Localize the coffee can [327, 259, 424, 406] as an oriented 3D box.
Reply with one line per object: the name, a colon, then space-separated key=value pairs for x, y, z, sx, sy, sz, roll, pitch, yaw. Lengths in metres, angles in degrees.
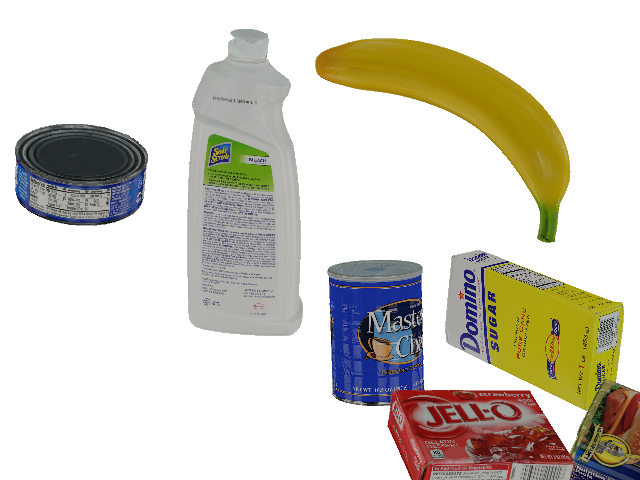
coffee can: x=0.061 y=0.098 z=1.163 sx=0.103 sy=0.140 sz=0.103 roll=-2 pitch=8 yaw=0

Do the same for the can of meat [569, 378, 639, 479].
can of meat: x=0.233 y=0.157 z=0.788 sx=0.084 sy=0.057 sz=0.102 roll=21 pitch=40 yaw=21

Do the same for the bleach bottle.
bleach bottle: x=-0.057 y=-0.046 z=0.874 sx=0.102 sy=0.251 sz=0.068 roll=4 pitch=25 yaw=-2

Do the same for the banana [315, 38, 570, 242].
banana: x=0.087 y=-0.083 z=0.677 sx=0.198 sy=0.069 sz=0.037 roll=39 pitch=-3 yaw=18

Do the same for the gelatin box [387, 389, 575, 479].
gelatin box: x=0.090 y=0.116 z=0.612 sx=0.089 sy=0.030 sz=0.073 roll=3 pitch=24 yaw=-12

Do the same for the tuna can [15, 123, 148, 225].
tuna can: x=-0.158 y=-0.044 z=0.707 sx=0.086 sy=0.034 sz=0.086 roll=8 pitch=29 yaw=-5

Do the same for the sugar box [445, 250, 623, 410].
sugar box: x=0.189 y=0.077 z=0.971 sx=0.048 sy=0.093 sz=0.176 roll=-11 pitch=21 yaw=-38
